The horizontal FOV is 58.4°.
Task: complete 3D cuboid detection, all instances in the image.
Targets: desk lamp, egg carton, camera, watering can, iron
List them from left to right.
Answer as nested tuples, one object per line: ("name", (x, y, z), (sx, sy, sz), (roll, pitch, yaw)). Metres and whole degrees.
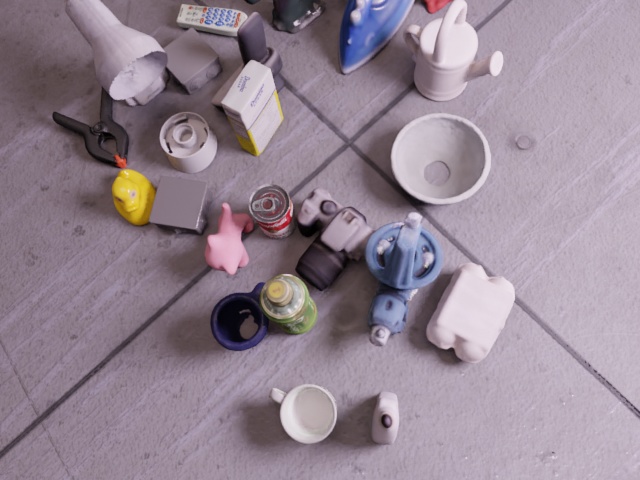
("desk lamp", (-0.352, -0.325, 1.013), (0.118, 0.213, 0.203), (-40, 75, -7))
("camera", (0.009, 0.003, 0.951), (0.143, 0.101, 0.137), (37, 80, 13))
("iron", (0.097, -0.445, 1.049), (0.118, 0.141, 0.258), (24, 77, 11))
("watering can", (0.225, -0.329, 0.979), (0.172, 0.194, 0.101), (8, 75, 7))
("egg carton", (0.242, 0.116, 0.918), (0.107, 0.069, 0.150), (26, 78, 11))

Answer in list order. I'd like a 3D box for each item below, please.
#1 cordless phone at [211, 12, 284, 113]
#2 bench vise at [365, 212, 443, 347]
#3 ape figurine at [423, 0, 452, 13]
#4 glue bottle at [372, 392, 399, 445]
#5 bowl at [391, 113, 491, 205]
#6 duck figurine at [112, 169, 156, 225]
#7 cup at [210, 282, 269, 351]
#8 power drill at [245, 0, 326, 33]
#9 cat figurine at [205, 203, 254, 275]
("cordless phone", (-0.138, -0.306, 1.006), (0.094, 0.185, 0.148), (33, 79, 13))
("bench vise", (0.129, 0.054, 0.866), (0.121, 0.220, 0.207), (-1, 74, 5))
("ape figurine", (0.230, -0.486, 1.076), (0.077, 0.092, 0.076), (6, 75, 7))
("glue bottle", (0.096, 0.261, 0.835), (0.037, 0.173, 0.078), (5, 75, 6))
("bowl", (0.203, -0.129, 0.987), (0.167, 0.075, 0.167), (-1, 74, 4))
("duck figurine", (-0.337, -0.084, 1.011), (0.077, 0.086, 0.104), (-22, 74, -2))
("cup", (-0.116, 0.126, 0.930), (0.091, 0.095, 0.118), (29, 78, 12))
("power drill", (-0.046, -0.486, 1.037), (0.230, 0.208, 0.075), (-41, 75, -7))
("cat figurine", (-0.157, 0.001, 0.956), (0.067, 0.118, 0.128), (1, 74, 5))
